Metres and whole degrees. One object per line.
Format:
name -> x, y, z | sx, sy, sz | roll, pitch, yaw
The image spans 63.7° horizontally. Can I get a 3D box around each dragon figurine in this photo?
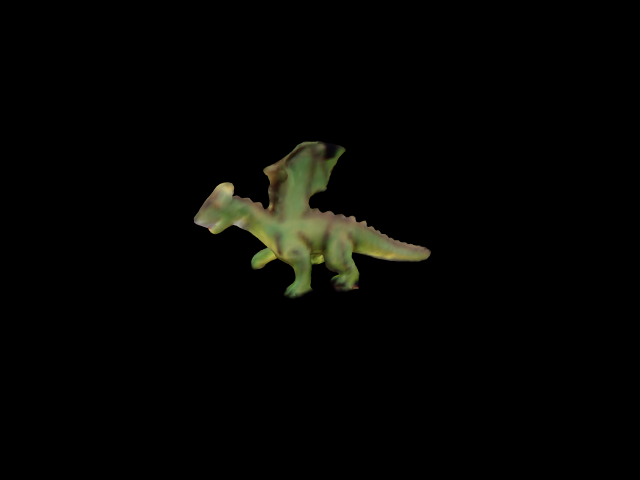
dragon figurine -> 0.003, -0.043, 0.850 | 0.411, 0.238, 0.124 | -9, 29, -16
